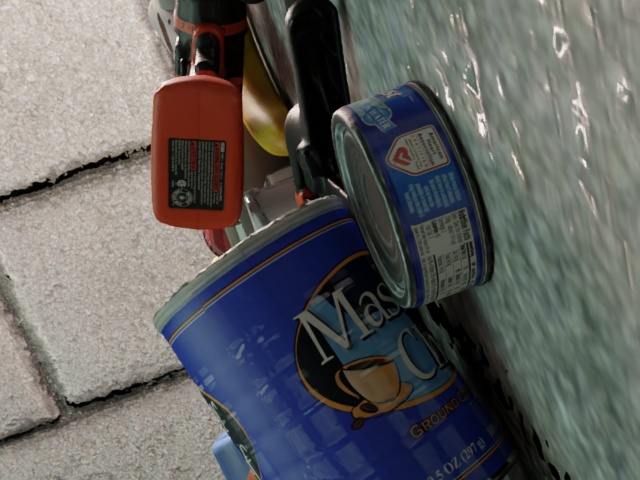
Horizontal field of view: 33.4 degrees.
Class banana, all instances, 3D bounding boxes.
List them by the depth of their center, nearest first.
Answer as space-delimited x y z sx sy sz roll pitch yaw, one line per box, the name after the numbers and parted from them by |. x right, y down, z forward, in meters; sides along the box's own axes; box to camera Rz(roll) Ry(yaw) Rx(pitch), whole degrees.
-0.055 -0.127 0.830 0.069 0.037 0.198 80 168 -60 | banana

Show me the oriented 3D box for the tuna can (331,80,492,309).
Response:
0.034 -0.017 0.421 0.086 0.033 0.086 160 90 -84 | tuna can

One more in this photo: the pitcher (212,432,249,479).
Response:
-0.011 0.288 1.099 0.243 0.149 0.144 59 -156 3 | pitcher

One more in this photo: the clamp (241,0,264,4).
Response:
-0.060 -0.155 0.554 0.210 0.164 0.036 21 99 56 | clamp

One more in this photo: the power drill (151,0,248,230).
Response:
-0.075 -0.109 0.708 0.187 0.057 0.184 -91 3 -57 | power drill

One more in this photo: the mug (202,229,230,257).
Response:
-0.057 -0.028 0.973 0.117 0.093 0.081 39 156 22 | mug

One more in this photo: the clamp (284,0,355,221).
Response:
0.012 -0.035 0.546 0.171 0.039 0.120 91 161 -72 | clamp

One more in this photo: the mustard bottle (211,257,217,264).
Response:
-0.041 0.095 1.134 0.058 0.096 0.191 -139 30 -77 | mustard bottle

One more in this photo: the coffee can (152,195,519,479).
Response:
0.006 0.066 0.476 0.140 0.102 0.103 55 172 8 | coffee can

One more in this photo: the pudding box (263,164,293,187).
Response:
-0.005 0.001 0.791 0.090 0.039 0.113 151 99 -84 | pudding box
